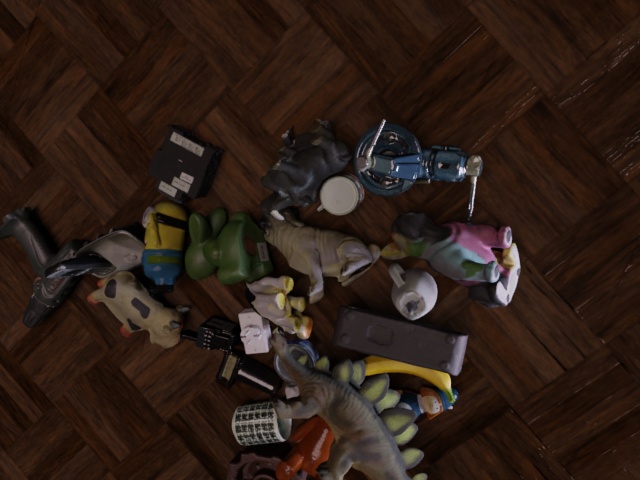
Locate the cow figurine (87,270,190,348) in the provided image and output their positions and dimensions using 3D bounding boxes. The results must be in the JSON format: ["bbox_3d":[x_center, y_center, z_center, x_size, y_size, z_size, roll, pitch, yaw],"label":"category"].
[{"bbox_3d":[-0.353,0.140,1.085,0.127,0.085,0.194,-29,110,25],"label":"cow figurine"}]

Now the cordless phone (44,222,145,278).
[{"bbox_3d":[-0.427,0.028,1.041,0.147,0.184,0.088,-23,88,16],"label":"cordless phone"}]

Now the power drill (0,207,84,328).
[{"bbox_3d":[-0.611,0.049,1.142,0.232,0.086,0.207,-41,84,14],"label":"power drill"}]

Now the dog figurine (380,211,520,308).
[{"bbox_3d":[0.220,0.025,0.931,0.219,0.191,0.108,13,65,35],"label":"dog figurine"}]

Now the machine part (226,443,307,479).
[{"bbox_3d":[-0.108,0.501,1.107,0.180,0.056,0.179,2,100,14],"label":"machine part"}]

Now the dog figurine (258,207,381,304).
[{"bbox_3d":[-0.004,-0.003,0.990,0.172,0.121,0.190,-24,73,-17],"label":"dog figurine"}]

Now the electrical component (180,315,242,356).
[{"bbox_3d":[-0.216,0.184,1.074,0.119,0.075,0.047,15,103,13],"label":"electrical component"}]

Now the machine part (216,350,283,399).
[{"bbox_3d":[-0.141,0.274,1.089,0.139,0.039,0.084,19,94,12],"label":"machine part"}]

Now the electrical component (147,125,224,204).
[{"bbox_3d":[-0.264,-0.140,1.042,0.115,0.058,0.134,31,104,9],"label":"electrical component"}]

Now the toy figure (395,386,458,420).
[{"bbox_3d":[0.183,0.310,1.009,0.155,0.058,0.064,-16,121,13],"label":"toy figure"}]

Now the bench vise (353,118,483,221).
[{"bbox_3d":[0.139,-0.121,0.868,0.224,0.240,0.128,23,107,25],"label":"bench vise"}]

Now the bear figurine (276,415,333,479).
[{"bbox_3d":[0.013,0.369,1.022,0.120,0.132,0.195,27,110,10],"label":"bear figurine"}]

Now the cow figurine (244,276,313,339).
[{"bbox_3d":[-0.078,0.133,1.007,0.098,0.068,0.167,0,141,26],"label":"cow figurine"}]

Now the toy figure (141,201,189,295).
[{"bbox_3d":[-0.303,0.015,1.051,0.082,0.089,0.180,-13,78,52],"label":"toy figure"}]

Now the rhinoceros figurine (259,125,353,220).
[{"bbox_3d":[-0.034,-0.113,0.932,0.190,0.073,0.112,-36,118,17],"label":"rhinoceros figurine"}]

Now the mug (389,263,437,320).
[{"bbox_3d":[0.161,0.090,0.953,0.081,0.107,0.109,-31,93,14],"label":"mug"}]

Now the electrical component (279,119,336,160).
[{"bbox_3d":[-0.024,-0.182,0.976,0.102,0.078,0.045,-11,124,20],"label":"electrical component"}]

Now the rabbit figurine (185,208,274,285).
[{"bbox_3d":[-0.200,0.020,1.026,0.170,0.121,0.159,-16,91,30],"label":"rabbit figurine"}]

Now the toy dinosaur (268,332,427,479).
[{"bbox_3d":[0.072,0.339,0.933,0.198,0.105,0.471,-37,93,-7],"label":"toy dinosaur"}]

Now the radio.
[{"bbox_3d":[0.139,0.172,0.944,0.230,0.131,0.073,10,84,15],"label":"radio"}]
